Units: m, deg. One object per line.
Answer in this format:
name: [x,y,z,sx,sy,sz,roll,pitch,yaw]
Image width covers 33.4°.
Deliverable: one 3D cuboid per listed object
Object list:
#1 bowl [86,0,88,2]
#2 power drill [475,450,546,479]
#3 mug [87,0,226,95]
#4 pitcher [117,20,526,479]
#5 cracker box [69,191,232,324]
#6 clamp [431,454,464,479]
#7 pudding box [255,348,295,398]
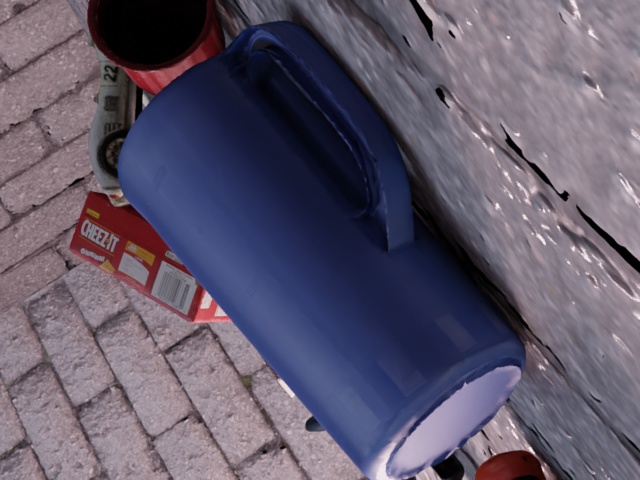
bowl: [-0.243,-0.300,1.153,0.162,0.055,0.162,56,173,9]
power drill: [0.156,0.221,0.634,0.188,0.057,0.184,128,120,-81]
mug: [-0.120,-0.166,0.795,0.081,0.093,0.117,64,-173,-78]
pitcher: [0.003,0.005,0.595,0.243,0.145,0.149,49,-177,27]
cracker box: [-0.112,0.017,1.057,0.164,0.072,0.213,26,-169,28]
clamp: [0.108,0.204,1.086,0.120,0.039,0.171,60,-179,23]
pudding box: [-0.012,0.098,1.132,0.090,0.113,0.039,50,174,47]
